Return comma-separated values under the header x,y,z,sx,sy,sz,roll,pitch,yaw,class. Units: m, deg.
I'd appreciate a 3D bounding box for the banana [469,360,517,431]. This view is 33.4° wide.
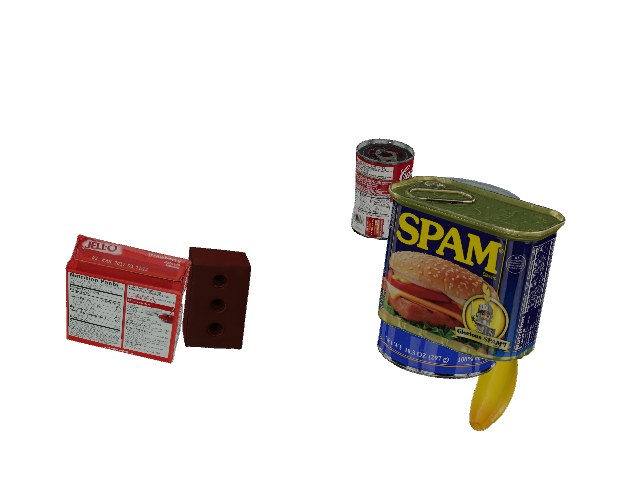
x,y,z,sx,sy,sz,roll,pitch,yaw,class
0.169,0.122,1.098,0.070,0.037,0.198,-27,29,9,banana

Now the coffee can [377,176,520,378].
x,y,z,sx,sy,sz,roll,pitch,yaw,class
0.105,0.029,0.881,0.103,0.140,0.103,5,19,-2,coffee can

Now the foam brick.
x,y,z,sx,sy,sz,roll,pitch,yaw,class
-0.093,0.051,0.951,0.053,0.078,0.051,4,14,-11,foam brick

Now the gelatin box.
x,y,z,sx,sy,sz,roll,pitch,yaw,class
-0.125,0.038,0.690,0.073,0.030,0.089,13,-39,-3,gelatin box

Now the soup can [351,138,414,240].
x,y,z,sx,sy,sz,roll,pitch,yaw,class
0.072,-0.060,1.257,0.068,0.102,0.068,3,28,-2,soup can

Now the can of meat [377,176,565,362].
x,y,z,sx,sy,sz,roll,pitch,yaw,class
0.085,0.016,0.633,0.102,0.084,0.057,20,24,33,can of meat
